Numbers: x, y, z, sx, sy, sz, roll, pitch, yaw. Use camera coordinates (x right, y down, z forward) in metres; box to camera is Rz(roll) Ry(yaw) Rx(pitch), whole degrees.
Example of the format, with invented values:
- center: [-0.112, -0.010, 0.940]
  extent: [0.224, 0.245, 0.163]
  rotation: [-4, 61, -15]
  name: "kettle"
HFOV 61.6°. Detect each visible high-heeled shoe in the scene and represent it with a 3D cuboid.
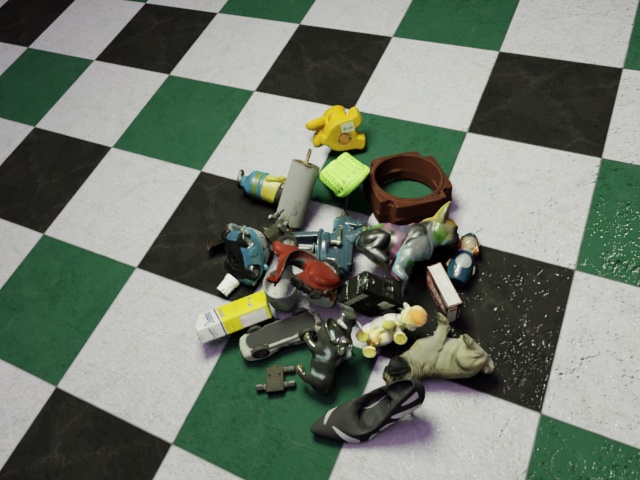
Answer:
- center: [0.093, 0.344, 1.089]
  extent: [0.249, 0.145, 0.086]
  rotation: [-17, 55, -2]
  name: "high-heeled shoe"

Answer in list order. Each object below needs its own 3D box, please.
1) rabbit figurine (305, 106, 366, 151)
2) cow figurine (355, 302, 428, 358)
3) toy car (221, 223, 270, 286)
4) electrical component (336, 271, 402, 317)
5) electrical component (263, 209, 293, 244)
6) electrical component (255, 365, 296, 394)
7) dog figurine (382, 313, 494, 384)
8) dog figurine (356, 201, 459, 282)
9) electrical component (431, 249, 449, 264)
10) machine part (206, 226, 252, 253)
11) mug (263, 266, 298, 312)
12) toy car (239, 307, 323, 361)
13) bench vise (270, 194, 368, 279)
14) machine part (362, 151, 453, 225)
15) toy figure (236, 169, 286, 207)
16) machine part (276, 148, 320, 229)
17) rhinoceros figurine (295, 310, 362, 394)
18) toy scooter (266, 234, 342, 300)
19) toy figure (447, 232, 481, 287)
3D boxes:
- center: [0.046, -0.328, 1.572]
  extent: [0.162, 0.121, 0.173]
  rotation: [-21, 41, 9]
  name: "rabbit figurine"
- center: [0.165, 0.190, 1.190]
  extent: [0.167, 0.098, 0.068]
  rotation: [-29, 91, 19]
  name: "cow figurine"
- center: [-0.181, 0.026, 1.362]
  extent: [0.109, 0.161, 0.103]
  rotation: [12, 29, 38]
  name: "toy car"
- center: [0.121, 0.127, 1.231]
  extent: [0.115, 0.134, 0.058]
  rotation: [-30, 45, 46]
  name: "electrical component"
- center: [-0.106, -0.032, 1.338]
  extent: [0.078, 0.045, 0.102]
  rotation: [-32, 28, -2]
  name: "electrical component"
- center: [-0.101, 0.315, 1.220]
  extent: [0.094, 0.021, 0.063]
  rotation: [-10, 56, 6]
  name: "electrical component"
- center: [0.248, 0.275, 1.143]
  extent: [0.173, 0.121, 0.190]
  rotation: [38, 86, 32]
  name: "dog figurine"
- center: [0.216, -0.015, 1.261]
  extent: [0.192, 0.108, 0.219]
  rotation: [39, 81, 10]
  name: "dog figurine"
- center: [0.295, -0.004, 1.332]
  extent: [0.075, 0.047, 0.119]
  rotation: [36, 72, 28]
  name: "electrical component"
- center: [-0.234, -0.003, 1.429]
  extent: [0.139, 0.084, 0.039]
  rotation: [-19, 81, 9]
  name: "machine part"
- center: [-0.089, 0.118, 1.293]
  extent: [0.081, 0.107, 0.109]
  rotation: [8, 55, 7]
  name: "mug"
- center: [-0.091, 0.220, 1.261]
  extent: [0.202, 0.056, 0.074]
  rotation: [-20, 49, -3]
  name: "toy car"
- center: [-0.002, 0.003, 1.348]
  extent: [0.241, 0.128, 0.224]
  rotation: [1, 55, 7]
  name: "bench vise"
- center: [0.222, -0.134, 1.380]
  extent: [0.201, 0.087, 0.201]
  rotation: [-11, 47, -10]
  name: "machine part"
- center: [-0.143, -0.141, 1.488]
  extent: [0.180, 0.082, 0.089]
  rotation: [12, 96, 10]
  name: "toy figure"
- center: [-0.060, -0.120, 1.398]
  extent: [0.079, 0.079, 0.243]
  rotation: [25, 104, 24]
  name: "machine part"
- center: [0.022, 0.238, 1.166]
  extent: [0.112, 0.073, 0.190]
  rotation: [27, 97, 44]
  name: "rhinoceros figurine"
- center: [-0.046, 0.075, 1.212]
  extent: [0.184, 0.075, 0.135]
  rotation: [35, 46, 6]
  name: "toy scooter"
- center: [0.349, 0.040, 1.289]
  extent: [0.064, 0.058, 0.154]
  rotation: [34, 62, -13]
  name: "toy figure"
